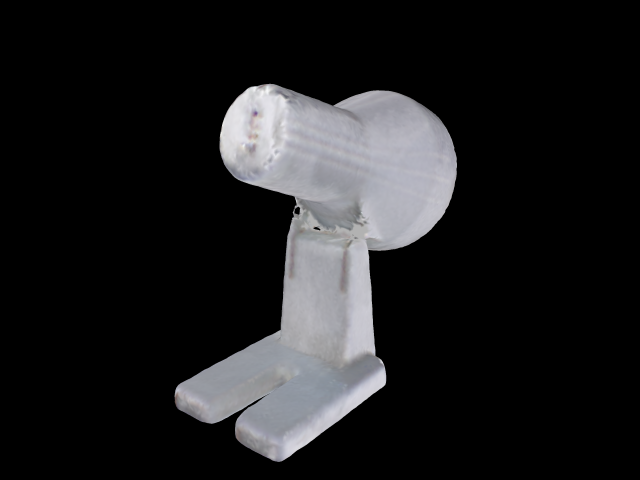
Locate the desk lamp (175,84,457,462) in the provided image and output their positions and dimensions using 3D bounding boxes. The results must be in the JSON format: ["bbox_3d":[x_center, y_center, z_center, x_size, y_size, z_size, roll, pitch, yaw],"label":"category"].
[{"bbox_3d":[0.004,0.001,0.400,0.117,0.214,0.204,11,19,34],"label":"desk lamp"}]
